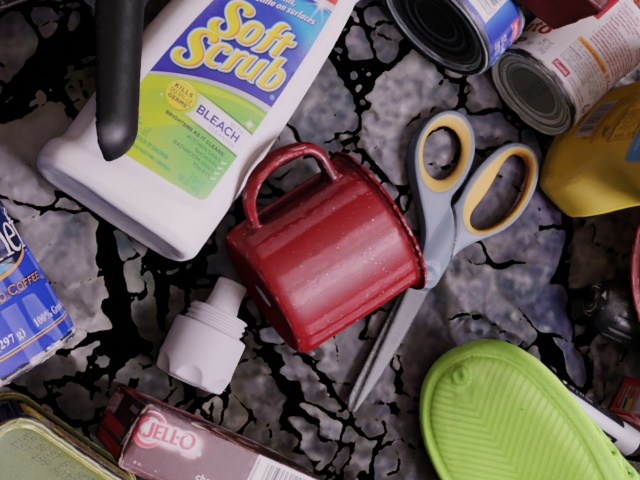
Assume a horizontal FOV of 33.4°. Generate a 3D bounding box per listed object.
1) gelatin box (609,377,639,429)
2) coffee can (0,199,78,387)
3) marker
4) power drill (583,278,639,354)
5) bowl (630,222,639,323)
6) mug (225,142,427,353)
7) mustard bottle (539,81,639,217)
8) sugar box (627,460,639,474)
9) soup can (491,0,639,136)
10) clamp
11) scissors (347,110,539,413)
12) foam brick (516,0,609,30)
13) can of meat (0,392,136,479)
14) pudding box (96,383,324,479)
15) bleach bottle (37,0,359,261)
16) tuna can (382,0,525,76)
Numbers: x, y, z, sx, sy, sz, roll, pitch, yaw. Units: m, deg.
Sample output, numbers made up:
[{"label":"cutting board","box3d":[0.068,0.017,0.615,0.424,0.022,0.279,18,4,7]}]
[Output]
[{"label":"gelatin box","box3d":[0.245,0.124,0.690,0.089,0.073,0.030,31,80,-17]},{"label":"coffee can","box3d":[-0.199,0.010,0.523,0.102,0.103,0.140,-31,99,-17]},{"label":"marker","box3d":[0.157,0.101,0.689,0.121,0.020,0.020,35,78,-15]},{"label":"power drill","box3d":[0.276,0.006,0.714,0.184,0.057,0.187,22,83,-17]},{"label":"bowl","box3d":[0.276,0.022,0.655,0.162,0.055,0.162,1,88,-14]},{"label":"mug","box3d":[-0.004,0.001,0.595,0.081,0.093,0.117,-33,123,-12]},{"label":"mustard bottle","box3d":[0.211,-0.060,0.620,0.058,0.192,0.096,46,75,-13]},{"label":"sugar box","box3d":[0.282,0.181,0.691,0.176,0.093,0.048,12,84,-18]},{"label":"soup can","box3d":[0.166,-0.122,0.672,0.102,0.069,0.068,-41,102,-15]},{"label":"clamp","box3d":[-0.128,-0.151,0.570,0.165,0.036,0.210,21,66,13]},{"label":"scissors","box3d":[0.057,0.001,0.659,0.201,0.016,0.096,-45,101,-14]},{"label":"foam brick","box3d":[0.141,-0.162,0.578,0.051,0.053,0.078,38,80,-14]},{"label":"can of meat","box3d":[-0.138,0.128,0.552,0.102,0.084,0.057,39,77,-15]},{"label":"pudding box","box3d":[-0.060,0.119,0.576,0.113,0.090,0.039,30,81,-17]},{"label":"bleach bottle","box3d":[-0.047,-0.117,0.602,0.102,0.068,0.250,35,76,-15]},{"label":"tuna can","box3d":[0.077,-0.139,0.632,0.086,0.086,0.033,46,77,-13]}]
